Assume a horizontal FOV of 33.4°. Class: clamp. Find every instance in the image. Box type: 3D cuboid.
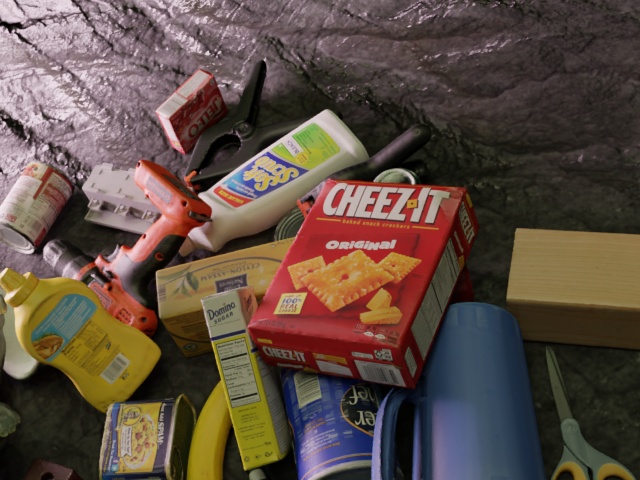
[{"bbox_3d":[-0.084,-0.132,1.370,0.165,0.036,0.209,30,69,31],"label":"clamp"},{"bbox_3d":[0.056,-0.075,1.214,0.171,0.120,0.039,-26,65,-13],"label":"clamp"}]

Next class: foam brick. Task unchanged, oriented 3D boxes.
[{"bbox_3d":[-0.288,0.280,1.123,0.053,0.051,0.078,11,59,22],"label":"foam brick"}]

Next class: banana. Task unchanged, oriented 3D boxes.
[{"bbox_3d":[-0.106,0.225,1.120,0.070,0.037,0.198,-14,50,14],"label":"banana"}]

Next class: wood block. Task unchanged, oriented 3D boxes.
[{"bbox_3d":[0.303,0.053,1.100,0.206,0.090,0.090,3,57,17],"label":"wood block"}]

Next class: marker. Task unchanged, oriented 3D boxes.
[{"bbox_3d":[-0.054,0.264,1.090,0.020,0.020,0.121,-27,53,-5],"label":"marker"}]

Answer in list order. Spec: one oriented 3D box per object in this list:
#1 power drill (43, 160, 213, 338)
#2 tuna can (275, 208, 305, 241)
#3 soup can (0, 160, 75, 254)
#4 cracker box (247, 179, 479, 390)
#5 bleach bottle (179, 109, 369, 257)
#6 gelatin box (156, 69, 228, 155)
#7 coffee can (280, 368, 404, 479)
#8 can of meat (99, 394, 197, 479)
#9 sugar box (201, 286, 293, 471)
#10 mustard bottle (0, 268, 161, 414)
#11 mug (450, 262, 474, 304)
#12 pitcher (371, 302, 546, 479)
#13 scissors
[{"bbox_3d":[-0.226,0.002,1.257,0.185,0.057,0.188,37,100,23],"label":"power drill"},{"bbox_3d":[-0.008,0.002,1.256,0.086,0.033,0.086,-7,54,10],"label":"tuna can"},{"bbox_3d":[-0.368,-0.042,1.363,0.069,0.068,0.102,13,60,23],"label":"soup can"},{"bbox_3d":[0.047,0.035,1.068,0.164,0.072,0.213,6,50,28],"label":"cracker box"},{"bbox_3d":[-0.066,-0.055,1.295,0.250,0.068,0.103,-34,53,-7],"label":"bleach bottle"},{"bbox_3d":[-0.165,-0.168,1.395,0.030,0.073,0.089,31,67,30],"label":"gelatin box"},{"bbox_3d":[0.020,0.189,1.072,0.103,0.103,0.140,-15,53,4],"label":"coffee can"},{"bbox_3d":[-0.183,0.219,1.135,0.084,0.057,0.102,-6,54,13],"label":"can of meat"},{"bbox_3d":[-0.073,0.137,1.088,0.048,0.093,0.176,-17,87,6],"label":"sugar box"},{"bbox_3d":[-0.273,0.098,1.165,0.096,0.191,0.058,-49,21,-7],"label":"mustard bottle"},{"bbox_3d":[0.120,0.058,1.153,0.081,0.093,0.117,-16,74,-2],"label":"mug"},{"bbox_3d":[0.139,0.182,1.025,0.145,0.149,0.243,-15,49,20],"label":"pitcher"},{"bbox_3d":[0.267,0.195,1.054,0.096,0.016,0.201,1,56,14],"label":"scissors"}]
